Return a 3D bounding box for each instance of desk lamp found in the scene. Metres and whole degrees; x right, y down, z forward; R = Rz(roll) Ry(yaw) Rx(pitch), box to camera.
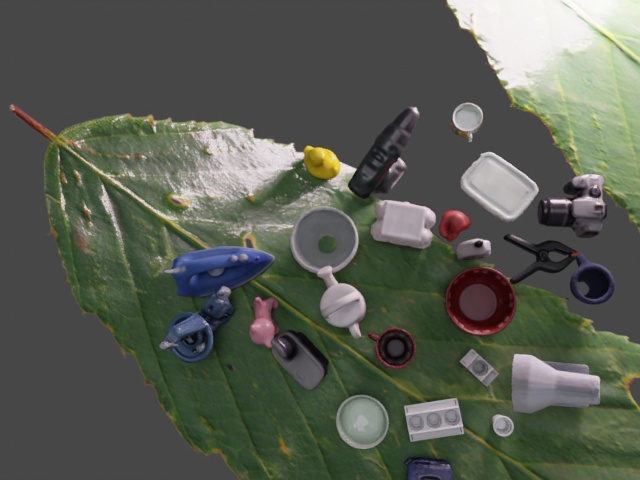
[{"bbox_3d":[0.497,0.308,1.225,0.203,0.214,0.118,2,81,8],"label":"desk lamp"}]

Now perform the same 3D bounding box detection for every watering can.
[{"bbox_3d":[0.045,0.146,1.323,0.172,0.194,0.101,41,88,12],"label":"watering can"}]

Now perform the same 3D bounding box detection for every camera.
[{"bbox_3d":[0.584,-0.082,1.333,0.136,0.101,0.143,2,81,8],"label":"camera"}]

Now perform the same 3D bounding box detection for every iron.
[{"bbox_3d":[-0.249,0.062,1.405,0.258,0.141,0.118,-14,79,6],"label":"iron"}]

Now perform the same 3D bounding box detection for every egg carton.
[{"bbox_3d":[0.202,-0.039,1.395,0.150,0.069,0.107,10,82,9],"label":"egg carton"}]

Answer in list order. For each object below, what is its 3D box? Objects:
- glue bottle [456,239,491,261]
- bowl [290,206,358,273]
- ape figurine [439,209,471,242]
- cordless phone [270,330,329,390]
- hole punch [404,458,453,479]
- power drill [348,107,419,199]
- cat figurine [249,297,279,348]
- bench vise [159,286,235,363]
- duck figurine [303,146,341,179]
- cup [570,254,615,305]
[{"bbox_3d":[0.357,0.019,1.311,0.078,0.173,0.037,-4,80,8],"label":"glue bottle"},{"bbox_3d":[0.013,0.005,1.412,0.167,0.075,0.167,-1,81,8],"label":"bowl"},{"bbox_3d":[0.322,-0.040,1.367,0.077,0.092,0.076,-6,80,7],"label":"ape figurine"},{"bbox_3d":[-0.056,0.278,1.321,0.147,0.185,0.094,41,88,12],"label":"cordless phone"},{"bbox_3d":[0.243,0.545,1.284,0.108,0.091,0.101,1,81,8],"label":"hole punch"},{"bbox_3d":[0.155,-0.190,1.355,0.075,0.208,0.230,36,87,12],"label":"power drill"},{"bbox_3d":[-0.140,0.198,1.380,0.067,0.118,0.128,-8,80,7],"label":"cat figurine"},{"bbox_3d":[-0.300,0.194,1.351,0.121,0.220,0.207,17,84,11],"label":"bench vise"},{"bbox_3d":[0.002,-0.201,1.441,0.104,0.086,0.077,34,87,12],"label":"duck figurine"},{"bbox_3d":[0.603,0.092,1.305,0.091,0.095,0.118,-20,79,4],"label":"cup"}]
